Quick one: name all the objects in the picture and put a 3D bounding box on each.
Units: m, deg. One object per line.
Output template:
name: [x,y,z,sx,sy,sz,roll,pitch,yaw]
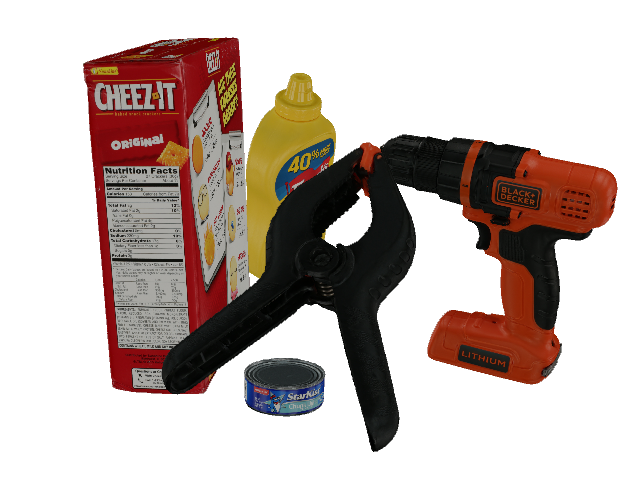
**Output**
power drill: [0.129,0.012,0.842,0.185,0.188,0.057,14,31,22]
tuna can: [-0.038,0.154,1.125,0.086,0.034,0.086,1,14,-1]
clamp: [0.010,0.026,0.544,0.120,0.171,0.039,24,-26,16]
cracker box: [-0.099,-0.024,0.728,0.072,0.214,0.164,0,15,8]
mustard bottle: [-0.027,-0.062,0.972,0.058,0.192,0.096,31,40,31]
